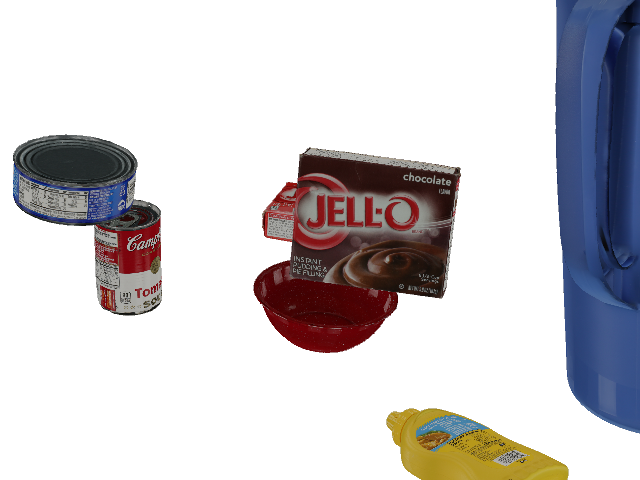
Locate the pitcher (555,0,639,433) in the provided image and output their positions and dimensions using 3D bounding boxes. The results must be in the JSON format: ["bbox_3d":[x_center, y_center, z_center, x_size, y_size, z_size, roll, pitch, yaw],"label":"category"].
[{"bbox_3d":[0.174,-0.025,0.527,0.149,0.243,0.145,-4,21,-1],"label":"pitcher"}]

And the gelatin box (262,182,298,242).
[{"bbox_3d":[0.001,-0.023,0.954,0.089,0.030,0.073,9,25,13],"label":"gelatin box"}]

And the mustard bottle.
[{"bbox_3d":[0.134,0.207,1.024,0.096,0.058,0.192,-14,24,-37],"label":"mustard bottle"}]

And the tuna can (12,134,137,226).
[{"bbox_3d":[-0.174,-0.043,0.757,0.086,0.034,0.086,7,26,-4],"label":"tuna can"}]

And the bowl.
[{"bbox_3d":[0.004,0.079,1.195,0.162,0.055,0.162,4,26,-2],"label":"bowl"}]

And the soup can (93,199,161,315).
[{"bbox_3d":[-0.198,0.018,1.099,0.068,0.102,0.068,2,26,-1],"label":"soup can"}]

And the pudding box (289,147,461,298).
[{"bbox_3d":[0.038,-0.014,0.751,0.113,0.090,0.039,7,17,7],"label":"pudding box"}]
